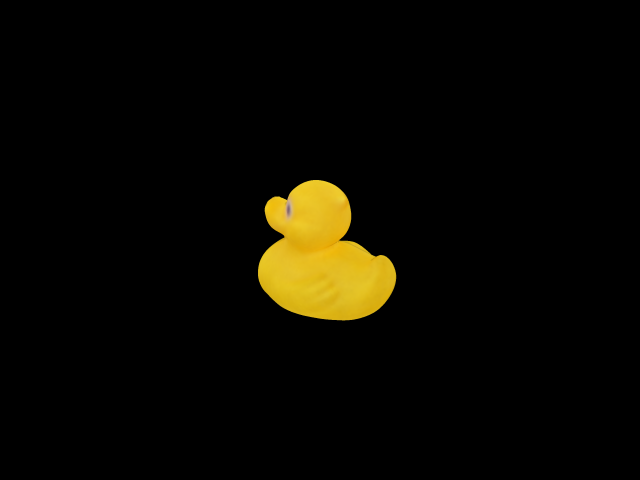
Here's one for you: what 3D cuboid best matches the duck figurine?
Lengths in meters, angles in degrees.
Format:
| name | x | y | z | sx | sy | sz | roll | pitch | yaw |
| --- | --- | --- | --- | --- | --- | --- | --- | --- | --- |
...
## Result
| name | x | y | z | sx | sy | sz | roll | pitch | yaw |
| --- | --- | --- | --- | --- | --- | --- | --- | --- | --- |
| duck figurine | 0.004 | 0.001 | 0.400 | 0.104 | 0.086 | 0.078 | 17 | 36 | 25 |
